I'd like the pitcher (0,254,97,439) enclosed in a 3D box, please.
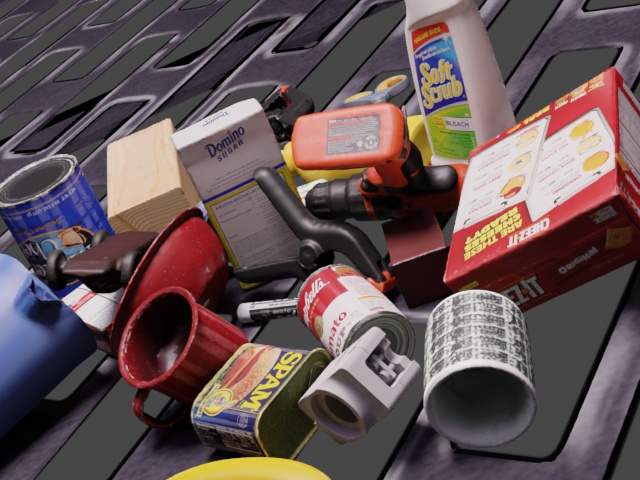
[{"bbox_3d":[-0.337,0.142,0.999,0.145,0.149,0.242,21,58,39],"label":"pitcher"}]

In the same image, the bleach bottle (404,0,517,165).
[{"bbox_3d":[0.128,-0.183,1.070,0.068,0.251,0.103,-40,33,-28],"label":"bleach bottle"}]

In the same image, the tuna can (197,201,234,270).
[{"bbox_3d":[-0.089,-0.013,1.114,0.086,0.086,0.034,-28,30,-9],"label":"tuna can"}]

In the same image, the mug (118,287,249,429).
[{"bbox_3d":[-0.119,0.109,0.926,0.093,0.081,0.117,13,73,46],"label":"mug"}]

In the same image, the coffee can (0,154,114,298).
[{"bbox_3d":[-0.287,-0.010,1.194,0.103,0.140,0.103,-18,29,10],"label":"coffee can"}]

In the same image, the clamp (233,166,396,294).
[{"bbox_3d":[-0.007,0.001,1.002,0.172,0.120,0.039,14,26,26],"label":"clamp"}]

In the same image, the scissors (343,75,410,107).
[{"bbox_3d":[0.057,-0.162,1.287,0.096,0.016,0.201,-18,16,25],"label":"scissors"}]

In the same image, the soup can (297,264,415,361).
[{"bbox_3d":[0.030,0.071,0.910,0.068,0.068,0.102,-29,30,-10],"label":"soup can"}]

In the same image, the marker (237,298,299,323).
[{"bbox_3d":[-0.025,0.064,1.001,0.121,0.020,0.020,-9,32,34],"label":"marker"}]

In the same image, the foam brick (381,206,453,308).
[{"bbox_3d":[0.092,0.015,0.975,0.053,0.051,0.078,-19,30,7],"label":"foam brick"}]

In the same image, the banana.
[{"bbox_3d":[-0.055,0.193,0.801,0.198,0.037,0.069,-2,35,33],"label":"banana"}]

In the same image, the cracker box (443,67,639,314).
[{"bbox_3d":[0.202,-0.038,0.925,0.164,0.072,0.213,-31,23,31],"label":"cracker box"}]

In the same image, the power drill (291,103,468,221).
[{"bbox_3d":[0.043,-0.066,1.022,0.185,0.187,0.057,-7,73,22],"label":"power drill"}]

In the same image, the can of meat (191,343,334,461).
[{"bbox_3d":[-0.045,0.132,0.876,0.084,0.057,0.102,2,38,41],"label":"can of meat"}]

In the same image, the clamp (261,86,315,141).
[{"bbox_3d":[-0.047,-0.145,1.348,0.165,0.036,0.209,-13,28,25],"label":"clamp"}]

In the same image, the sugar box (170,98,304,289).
[{"bbox_3d":[-0.070,-0.044,1.059,0.093,0.176,0.048,-25,28,-5],"label":"sugar box"}]

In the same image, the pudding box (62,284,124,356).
[{"bbox_3d":[-0.215,0.070,1.117,0.089,0.039,0.114,-39,34,-29],"label":"pudding box"}]

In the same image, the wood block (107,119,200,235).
[{"bbox_3d":[-0.190,-0.052,1.245,0.090,0.091,0.206,-23,29,1],"label":"wood block"}]

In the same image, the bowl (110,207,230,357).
[{"bbox_3d":[-0.132,0.052,1.013,0.055,0.162,0.162,27,47,9],"label":"bowl"}]

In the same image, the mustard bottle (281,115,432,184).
[{"bbox_3d":[0.031,-0.096,1.194,0.192,0.058,0.096,-3,34,32],"label":"mustard bottle"}]
